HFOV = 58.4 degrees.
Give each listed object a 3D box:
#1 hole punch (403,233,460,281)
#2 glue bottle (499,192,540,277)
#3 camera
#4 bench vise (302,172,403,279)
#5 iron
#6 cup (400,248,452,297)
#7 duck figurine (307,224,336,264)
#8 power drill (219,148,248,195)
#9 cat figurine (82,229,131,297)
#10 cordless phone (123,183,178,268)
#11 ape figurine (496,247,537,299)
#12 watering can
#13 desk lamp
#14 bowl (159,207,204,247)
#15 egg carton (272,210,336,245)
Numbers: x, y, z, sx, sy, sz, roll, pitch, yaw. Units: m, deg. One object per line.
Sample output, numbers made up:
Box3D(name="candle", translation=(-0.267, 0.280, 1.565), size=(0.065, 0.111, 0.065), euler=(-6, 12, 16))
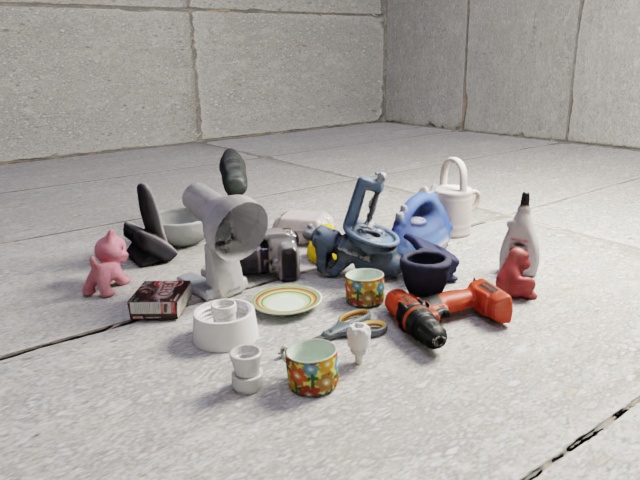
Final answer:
Box3D(name="hole punch", translation=(0.226, 0.032, 1.169), size=(0.101, 0.091, 0.108), euler=(-5, 18, -12))
Box3D(name="glue bottle", translation=(0.409, -0.014, 1.165), size=(0.078, 0.173, 0.037), euler=(7, 20, 25))
Box3D(name="camera", translation=(-0.115, 0.022, 1.209), size=(0.137, 0.101, 0.143), euler=(-5, 18, -10))
Box3D(name="bench vise", translation=(0.067, -0.028, 1.158), size=(0.207, 0.220, 0.121), euler=(-2, 18, -2))
Box3D(name="iron", translation=(0.214, -0.038, 1.306), size=(0.118, 0.141, 0.259), euler=(10, 21, 32))
Box3D(name="cup", translation=(0.190, 0.071, 1.047), size=(0.091, 0.095, 0.118), euler=(0, 18, 3))
Box3D(name="duck figurine", translation=(0.012, 0.005, 1.278), size=(0.078, 0.086, 0.104), euler=(-13, 21, -32))
Box3D(name="power drill", translation=(-0.222, -0.120, 1.482), size=(0.076, 0.208, 0.229), euler=(-5, 18, -12))
Box3D(name="cat figurine", translation=(-0.429, 0.039, 1.151), size=(0.067, 0.118, 0.128), euler=(1, 18, 7))
Box3D(name="cordless phone", translation=(-0.394, -0.045, 1.298), size=(0.094, 0.185, 0.147), euler=(-16, 23, -38))
Box3D(name="ape figurine", translation=(0.370, 0.059, 1.073), size=(0.076, 0.092, 0.078), euler=(3, 19, 14))
Box3D(name="watering can", translation=(0.325, -0.109, 1.430), size=(0.173, 0.194, 0.100), euler=(-18, 24, -41))
Box3D(name="desk lamp", translation=(-0.196, 0.003, 1.089), size=(0.118, 0.214, 0.202), euler=(-18, 24, -41))
Box3D(name="bowl", translation=(-0.338, -0.027, 1.418), size=(0.167, 0.075, 0.167), euler=(-1, 18, 1))
Box3D(name="egg carton", translation=(-0.039, -0.031, 1.419), size=(0.150, 0.069, 0.107), euler=(3, 18, 13))
